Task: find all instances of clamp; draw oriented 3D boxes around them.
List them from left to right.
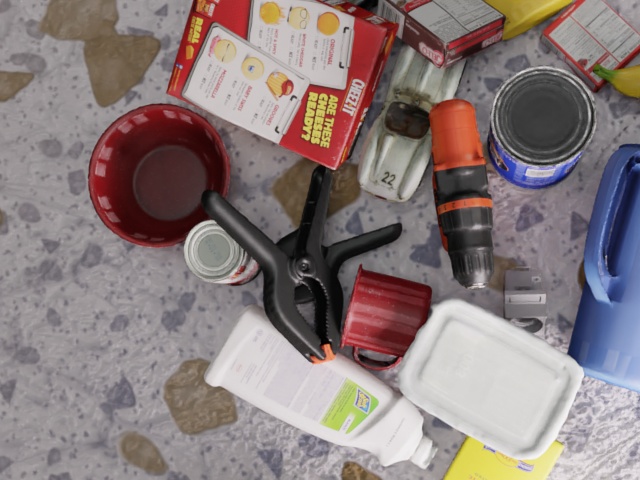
[{"bbox_3d":[-0.020,0.023,1.113,0.164,0.036,0.210,-24,91,-37],"label":"clamp"},{"bbox_3d":[-0.008,0.001,1.175,0.171,0.039,0.120,-41,71,-1],"label":"clamp"}]

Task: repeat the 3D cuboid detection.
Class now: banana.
[{"bbox_3d":[0.385,-0.207,1.135,0.197,0.037,0.069,-35,123,-4],"label":"banana"}]

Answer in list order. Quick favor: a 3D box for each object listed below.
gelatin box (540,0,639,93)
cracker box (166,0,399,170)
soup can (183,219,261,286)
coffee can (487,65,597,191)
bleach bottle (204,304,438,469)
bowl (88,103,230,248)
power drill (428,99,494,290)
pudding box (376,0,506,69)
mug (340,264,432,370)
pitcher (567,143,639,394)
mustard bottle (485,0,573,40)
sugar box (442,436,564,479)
[{"bbox_3d":[0.297,-0.217,1.162,0.073,0.030,0.089,-43,79,0],"label":"gelatin box"},{"bbox_3d":[-0.042,-0.196,1.158,0.214,0.072,0.164,25,114,10],"label":"cracker box"},{"bbox_3d":[-0.102,0.014,1.152,0.068,0.102,0.068,-1,86,9],"label":"soup can"},{"bbox_3d":[0.226,-0.112,1.103,0.103,0.140,0.103,-1,83,8],"label":"coffee can"},{"bbox_3d":[0.007,0.172,1.141,0.251,0.068,0.102,31,96,7],"label":"bleach bottle"},{"bbox_3d":[-0.175,-0.069,1.197,0.162,0.055,0.162,-1,83,8],"label":"bowl"},{"bbox_3d":[0.146,-0.034,1.082,0.057,0.187,0.184,-6,81,5],"label":"power drill"},{"bbox_3d":[0.129,-0.239,1.148,0.089,0.039,0.114,-27,56,-26],"label":"pudding box"},{"bbox_3d":[0.069,0.089,1.135,0.081,0.093,0.117,13,116,4],"label":"mug"},{"bbox_3d":[0.327,0.028,1.076,0.149,0.145,0.243,18,89,6],"label":"pitcher"},{"bbox_3d":[0.194,-0.324,1.174,0.096,0.058,0.192,-30,80,15],"label":"mustard bottle"},{"bbox_3d":[0.171,0.267,1.115,0.093,0.048,0.176,29,87,10],"label":"sugar box"}]
